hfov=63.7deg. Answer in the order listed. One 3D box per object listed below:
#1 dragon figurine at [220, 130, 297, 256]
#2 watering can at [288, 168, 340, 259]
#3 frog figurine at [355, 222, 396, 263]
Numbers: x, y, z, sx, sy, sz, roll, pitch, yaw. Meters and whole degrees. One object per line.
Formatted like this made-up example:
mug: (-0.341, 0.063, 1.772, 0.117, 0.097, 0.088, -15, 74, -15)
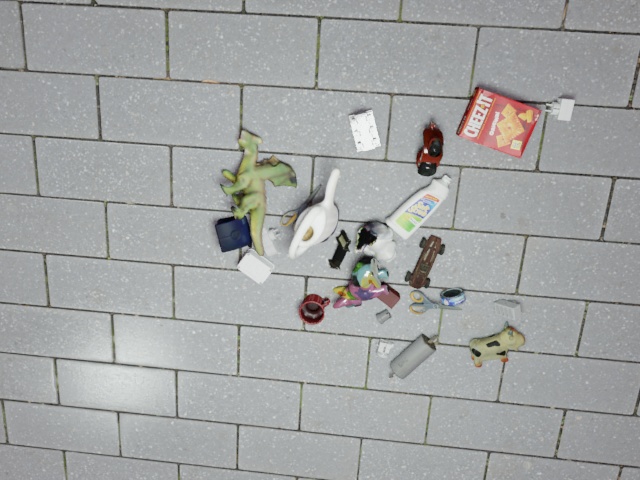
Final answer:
dragon figurine: (-0.192, -0.173, 1.749, 0.242, 0.123, 0.408, -26, 98, 2)
watering can: (0.005, -0.085, 1.698, 0.104, 0.226, 0.343, 34, 107, 12)
frog figurine: (0.207, 0.008, 1.779, 0.158, 0.125, 0.135, 16, 126, -36)
